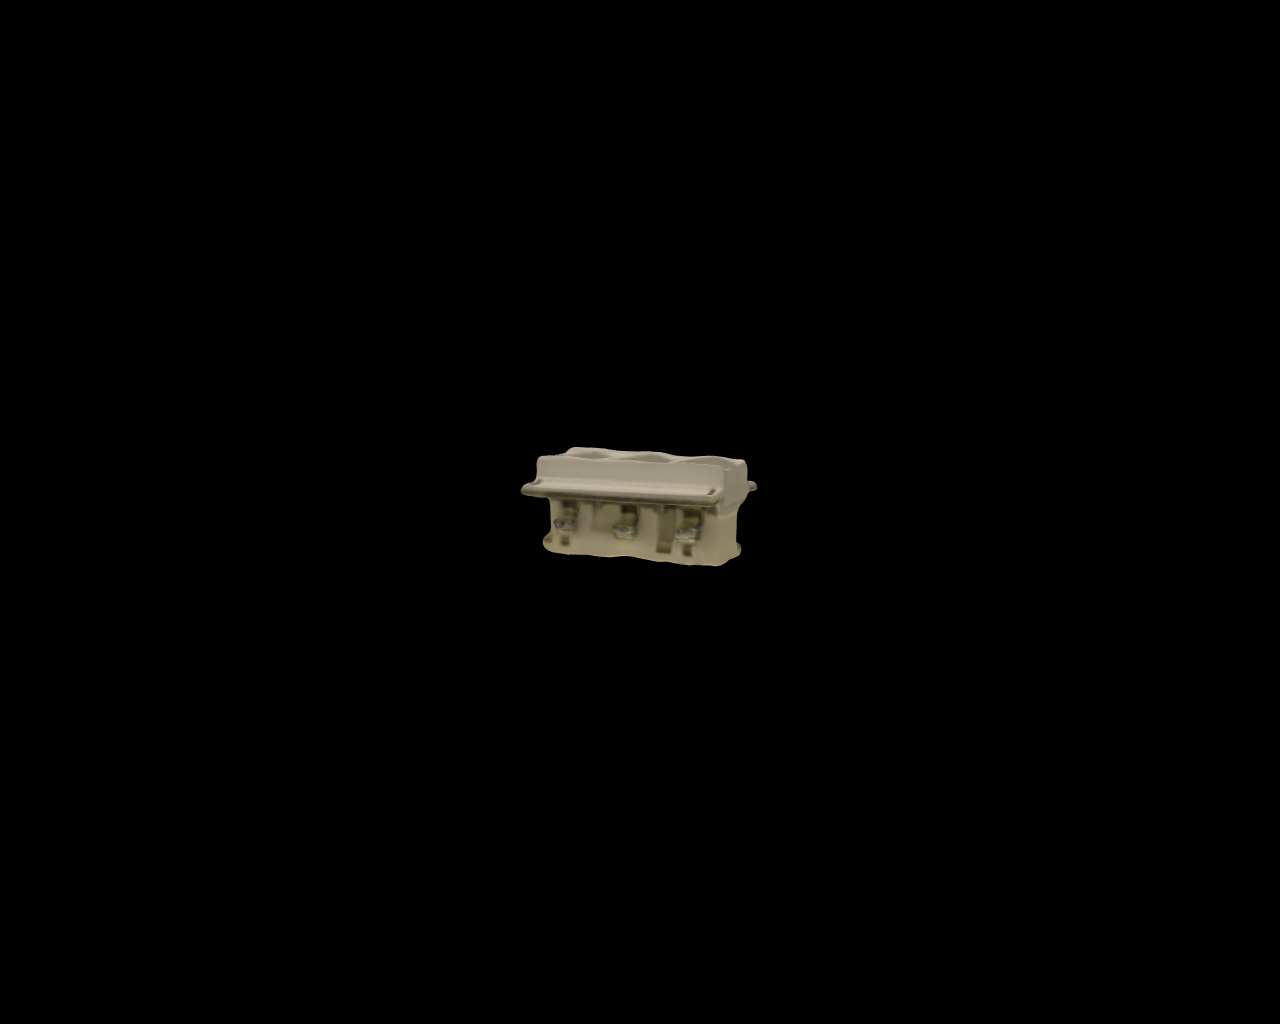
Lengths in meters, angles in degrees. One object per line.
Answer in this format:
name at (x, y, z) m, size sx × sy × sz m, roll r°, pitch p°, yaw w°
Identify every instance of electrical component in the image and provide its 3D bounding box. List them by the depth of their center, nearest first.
electrical component at (0.001, -0.003, 0.650) m, size 0.121 × 0.063 × 0.079 m, roll 5°, pitch 12°, yaw 24°
